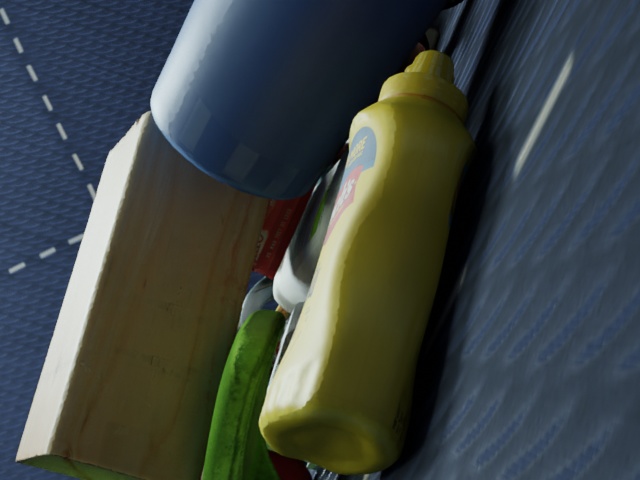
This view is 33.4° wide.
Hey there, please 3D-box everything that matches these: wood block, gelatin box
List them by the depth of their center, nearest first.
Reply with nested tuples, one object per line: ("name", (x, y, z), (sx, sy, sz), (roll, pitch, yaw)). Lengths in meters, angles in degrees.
("wood block", (-0.103, 0.041, 0.642), (0.091, 0.090, 0.206), (-27, 46, 60))
("gelatin box", (-0.037, -0.024, 0.710), (0.073, 0.030, 0.089), (-64, 19, 13))

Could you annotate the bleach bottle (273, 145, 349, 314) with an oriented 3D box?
("bleach bottle", (0.022, -0.007, 0.655), (0.251, 0.068, 0.102), (130, 159, -79))

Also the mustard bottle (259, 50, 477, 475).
("mustard bottle", (0.028, 0.000, 0.462), (0.096, 0.058, 0.191), (109, 178, -67))

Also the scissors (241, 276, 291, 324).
("scissors", (-0.005, 0.001, 0.833), (0.201, 0.016, 0.096), (-46, -38, -48))

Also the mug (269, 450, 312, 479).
("mug", (-0.065, 0.175, 0.717), (0.093, 0.117, 0.081), (4, -68, -63))

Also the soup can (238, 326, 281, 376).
("soup can", (-0.044, 0.102, 0.763), (0.102, 0.069, 0.068), (27, -101, -56))

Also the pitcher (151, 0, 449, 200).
("pitcher", (0.003, -0.151, 0.576), (0.243, 0.145, 0.149), (-56, 3, 25))

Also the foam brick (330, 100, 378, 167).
("foam brick", (0.032, -0.076, 0.713), (0.078, 0.051, 0.053), (-5, 66, 58))
